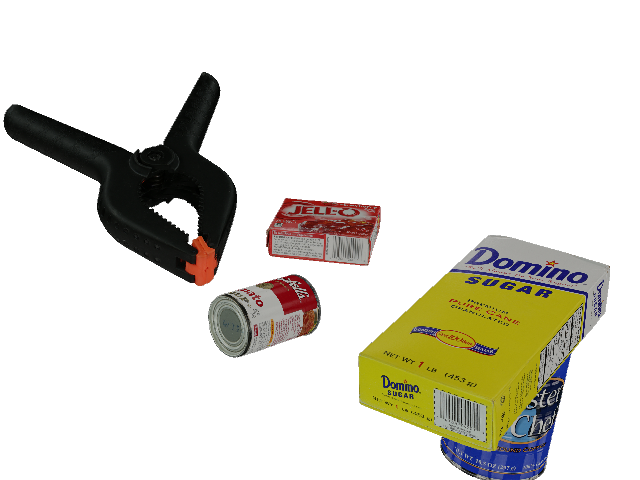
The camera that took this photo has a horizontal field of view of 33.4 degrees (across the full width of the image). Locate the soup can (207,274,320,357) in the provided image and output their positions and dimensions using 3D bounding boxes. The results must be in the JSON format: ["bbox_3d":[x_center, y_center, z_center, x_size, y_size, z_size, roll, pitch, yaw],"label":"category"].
[{"bbox_3d":[-0.059,0.079,1.121,0.102,0.068,0.069,-14,10,-43],"label":"soup can"}]

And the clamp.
[{"bbox_3d":[-0.109,-0.051,0.750,0.164,0.036,0.210,-20,48,-26],"label":"clamp"}]

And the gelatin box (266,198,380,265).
[{"bbox_3d":[0.004,-0.009,0.925,0.089,0.030,0.073,6,23,9],"label":"gelatin box"}]

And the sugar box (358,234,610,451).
[{"bbox_3d":[0.109,0.058,0.686,0.093,0.048,0.175,17,37,30],"label":"sugar box"}]

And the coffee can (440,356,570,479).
[{"bbox_3d":[0.173,0.139,0.995,0.103,0.140,0.103,6,21,-3],"label":"coffee can"}]
